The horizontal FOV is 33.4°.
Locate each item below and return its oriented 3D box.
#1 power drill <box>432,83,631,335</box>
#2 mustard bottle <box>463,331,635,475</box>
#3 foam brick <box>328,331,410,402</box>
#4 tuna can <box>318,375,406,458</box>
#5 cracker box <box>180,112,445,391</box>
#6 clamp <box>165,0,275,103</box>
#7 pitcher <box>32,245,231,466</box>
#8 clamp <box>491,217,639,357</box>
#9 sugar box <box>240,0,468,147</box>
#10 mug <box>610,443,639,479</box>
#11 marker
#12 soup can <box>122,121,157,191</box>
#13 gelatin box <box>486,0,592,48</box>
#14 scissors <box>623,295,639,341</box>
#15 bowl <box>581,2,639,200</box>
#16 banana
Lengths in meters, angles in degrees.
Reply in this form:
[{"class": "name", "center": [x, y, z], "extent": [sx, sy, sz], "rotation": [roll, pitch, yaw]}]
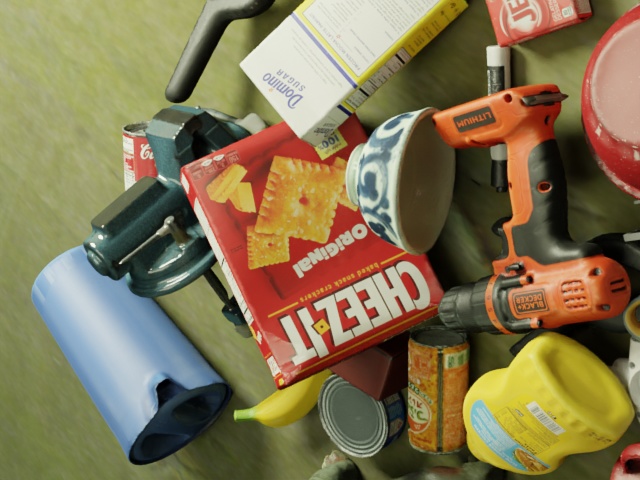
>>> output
[{"class": "power drill", "center": [0.147, -0.018, 0.841], "extent": [0.185, 0.057, 0.187], "rotation": [-14, 90, 51]}, {"class": "mustard bottle", "center": [0.171, 0.147, 0.884], "extent": [0.096, 0.058, 0.192], "rotation": [43, 149, 4]}, {"class": "foam brick", "center": [0.049, 0.106, 1.005], "extent": [0.078, 0.052, 0.051], "rotation": [30, 121, 33]}, {"class": "tuna can", "center": [0.041, 0.166, 1.042], "extent": [0.086, 0.033, 0.086], "rotation": [13, 111, 38]}, {"class": "cracker box", "center": [-0.006, 0.001, 0.943], "extent": [0.214, 0.164, 0.072], "rotation": [64, 170, 7]}, {"class": "clamp", "center": [-0.093, -0.233, 1.021], "extent": [0.210, 0.036, 0.164], "rotation": [-18, 76, 37]}, {"class": "pitcher", "center": [-0.220, 0.127, 1.207], "extent": [0.243, 0.144, 0.149], "rotation": [49, 117, 24]}, {"class": "clamp", "center": [0.213, 0.045, 0.852], "extent": [0.172, 0.039, 0.120], "rotation": [7, 109, 44]}, {"class": "sugar box", "center": [0.027, -0.171, 0.895], "extent": [0.176, 0.048, 0.093], "rotation": [-42, 71, 13]}, {"class": "mug", "center": [0.268, 0.191, 0.805], "extent": [0.082, 0.093, 0.117], "rotation": [-3, 139, 47]}, {"class": "marker", "center": [0.148, -0.099, 0.877], "extent": [0.020, 0.020, 0.121], "rotation": [8, 108, 40]}, {"class": "soup can", "center": [-0.174, -0.070, 1.135], "extent": [0.069, 0.068, 0.102], "rotation": [15, 113, 37]}, {"class": "gelatin box", "center": [0.163, -0.202, 0.826], "extent": [0.073, 0.030, 0.089], "rotation": [-13, 94, 43]}, {"class": "scissors", "center": [0.298, 0.079, 0.724], "extent": [0.202, 0.016, 0.096], "rotation": [8, 109, 46]}, {"class": "bowl", "center": [0.242, -0.106, 0.740], "extent": [0.162, 0.055, 0.162], "rotation": [-5, 82, 43]}, {"class": "banana", "center": [-0.017, 0.125, 1.063], "extent": [0.198, 0.069, 0.037], "rotation": [-61, 27, 28]}]
